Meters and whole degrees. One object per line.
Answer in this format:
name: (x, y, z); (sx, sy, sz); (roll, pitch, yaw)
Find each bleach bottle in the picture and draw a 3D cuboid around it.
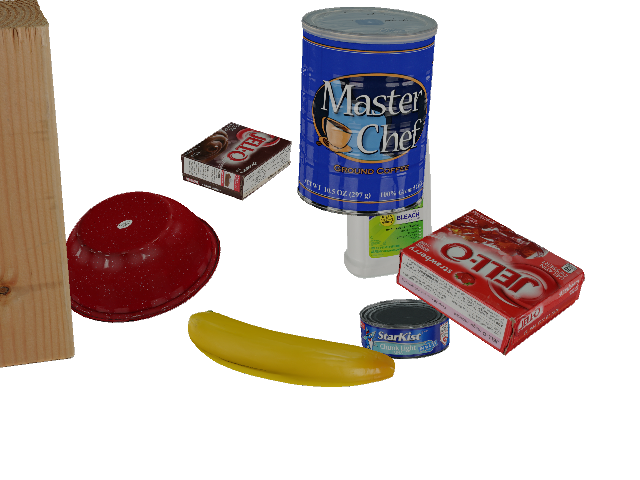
bleach bottle: (0.070, -0.088, 1.182); (0.102, 0.251, 0.068); (-10, 23, -12)

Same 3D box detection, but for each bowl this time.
bowl: (-0.179, 0.003, 1.014); (0.162, 0.055, 0.162); (-6, 41, 5)

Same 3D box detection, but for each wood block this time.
wood block: (-0.205, -0.034, 0.645); (0.090, 0.206, 0.090); (-6, 23, -17)

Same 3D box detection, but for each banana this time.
banana: (-0.039, 0.083, 0.842); (0.198, 0.037, 0.069); (14, 27, 35)

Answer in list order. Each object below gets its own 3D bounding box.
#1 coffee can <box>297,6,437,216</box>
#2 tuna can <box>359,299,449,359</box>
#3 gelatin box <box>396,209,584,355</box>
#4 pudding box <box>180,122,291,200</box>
coffee can: (0.035, -0.102, 0.831); (0.103, 0.140, 0.103); (2, 23, -1)
tuna can: (0.081, 0.084, 1.018); (0.086, 0.034, 0.086); (-3, 13, 0)
gelatin box: (0.103, 0.022, 0.653); (0.073, 0.030, 0.089); (-27, 47, -37)
pudding box: (-0.101, -0.097, 1.289); (0.090, 0.039, 0.113); (18, 37, 23)
